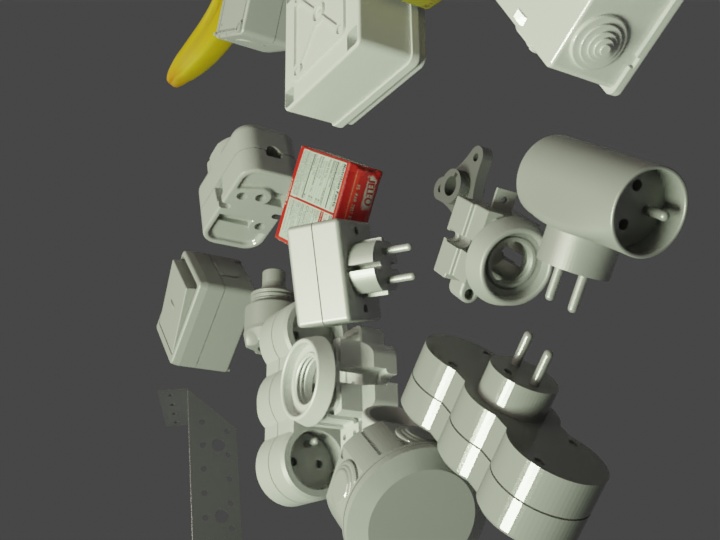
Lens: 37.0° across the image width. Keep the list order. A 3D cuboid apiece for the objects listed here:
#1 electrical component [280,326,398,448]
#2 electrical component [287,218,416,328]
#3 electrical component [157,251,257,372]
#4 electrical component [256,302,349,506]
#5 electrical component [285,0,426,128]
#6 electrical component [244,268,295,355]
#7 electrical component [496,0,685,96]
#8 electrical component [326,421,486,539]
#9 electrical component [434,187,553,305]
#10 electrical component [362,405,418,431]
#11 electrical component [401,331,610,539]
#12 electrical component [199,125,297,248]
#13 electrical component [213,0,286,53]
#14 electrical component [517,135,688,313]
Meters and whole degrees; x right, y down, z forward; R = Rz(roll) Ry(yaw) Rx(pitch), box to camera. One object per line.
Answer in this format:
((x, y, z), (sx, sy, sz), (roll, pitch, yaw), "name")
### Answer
((-0.014, 0.073, 0.687), (0.058, 0.057, 0.078), (-33, 52, 52), "electrical component")
((0.000, 0.000, 0.693), (0.077, 0.047, 0.065), (-9, 84, 27), "electrical component")
((-0.136, 0.040, 0.910), (0.096, 0.061, 0.061), (-67, 31, 21), "electrical component")
((-0.047, 0.093, 0.743), (0.074, 0.052, 0.138), (-30, 55, 54), "electrical component")
((-0.006, -0.173, 0.759), (0.109, 0.056, 0.108), (-31, 54, 53), "electrical component")
((-0.065, 0.030, 0.807), (0.043, 0.043, 0.062), (-33, 51, 52), "electrical component")
((0.117, -0.151, 0.541), (0.099, 0.048, 0.099), (-60, 34, 31), "electrical component")
((0.024, 0.124, 0.580), (0.051, 0.080, 0.080), (39, 114, 64), "electrical component")
((0.072, -0.009, 0.575), (0.055, 0.048, 0.066), (-138, 63, -66), "electrical component")
((0.017, 0.118, 0.634), (0.044, 0.044, 0.065), (32, 113, 59), "electrical component")
((0.075, 0.067, 0.535), (0.138, 0.052, 0.073), (49, 122, 55), "electrical component")
((-0.092, -0.070, 0.878), (0.095, 0.054, 0.059), (-50, 40, 41), "electrical component")
((-0.075, -0.233, 0.897), (0.062, 0.061, 0.096), (16, 94, 61), "electrical component")
((0.108, -0.020, 0.515), (0.077, 0.043, 0.079), (34, 110, 59), "electrical component")
